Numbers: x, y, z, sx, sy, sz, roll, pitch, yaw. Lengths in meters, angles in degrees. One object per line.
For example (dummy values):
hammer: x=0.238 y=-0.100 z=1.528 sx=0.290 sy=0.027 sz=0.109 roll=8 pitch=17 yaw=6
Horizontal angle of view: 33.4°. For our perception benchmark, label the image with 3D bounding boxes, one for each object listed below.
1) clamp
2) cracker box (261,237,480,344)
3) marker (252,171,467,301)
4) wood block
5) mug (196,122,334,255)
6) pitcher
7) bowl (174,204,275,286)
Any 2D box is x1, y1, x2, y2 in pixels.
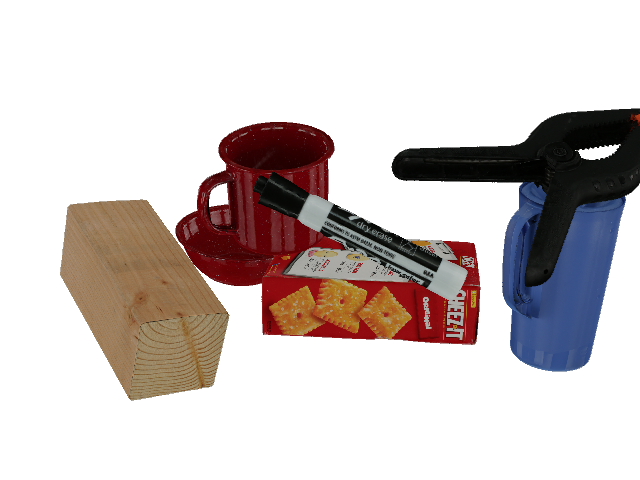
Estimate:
clamp: x=0.182 y=-0.046 z=0.810 sx=0.209 sy=0.036 sz=0.165 roll=-20 pitch=46 yaw=-19
cracker box: x=0.055 y=0.049 z=1.117 sx=0.214 sy=0.072 sz=0.164 roll=3 pitch=15 yaw=6
marker: x=0.020 y=-0.003 z=0.563 sx=0.121 sy=0.020 sz=0.020 roll=27 pitch=1 yaw=1
wood block: x=-0.179 y=0.051 z=1.051 sx=0.090 sy=0.091 sz=0.206 roll=-5 pitch=35 yaw=-32
mug: x=-0.045 y=-0.038 z=0.866 sx=0.117 sy=0.081 sz=0.093 roll=-18 pitch=35 yaw=-27
pitcher: x=0.306 y=0.047 z=1.394 sx=0.149 sy=0.243 sz=0.145 roll=5 pitch=23 yaw=6
bowl: x=-0.099 y=0.011 z=1.317 sx=0.162 sy=0.055 sz=0.162 roll=3 pitch=26 yaw=-2
